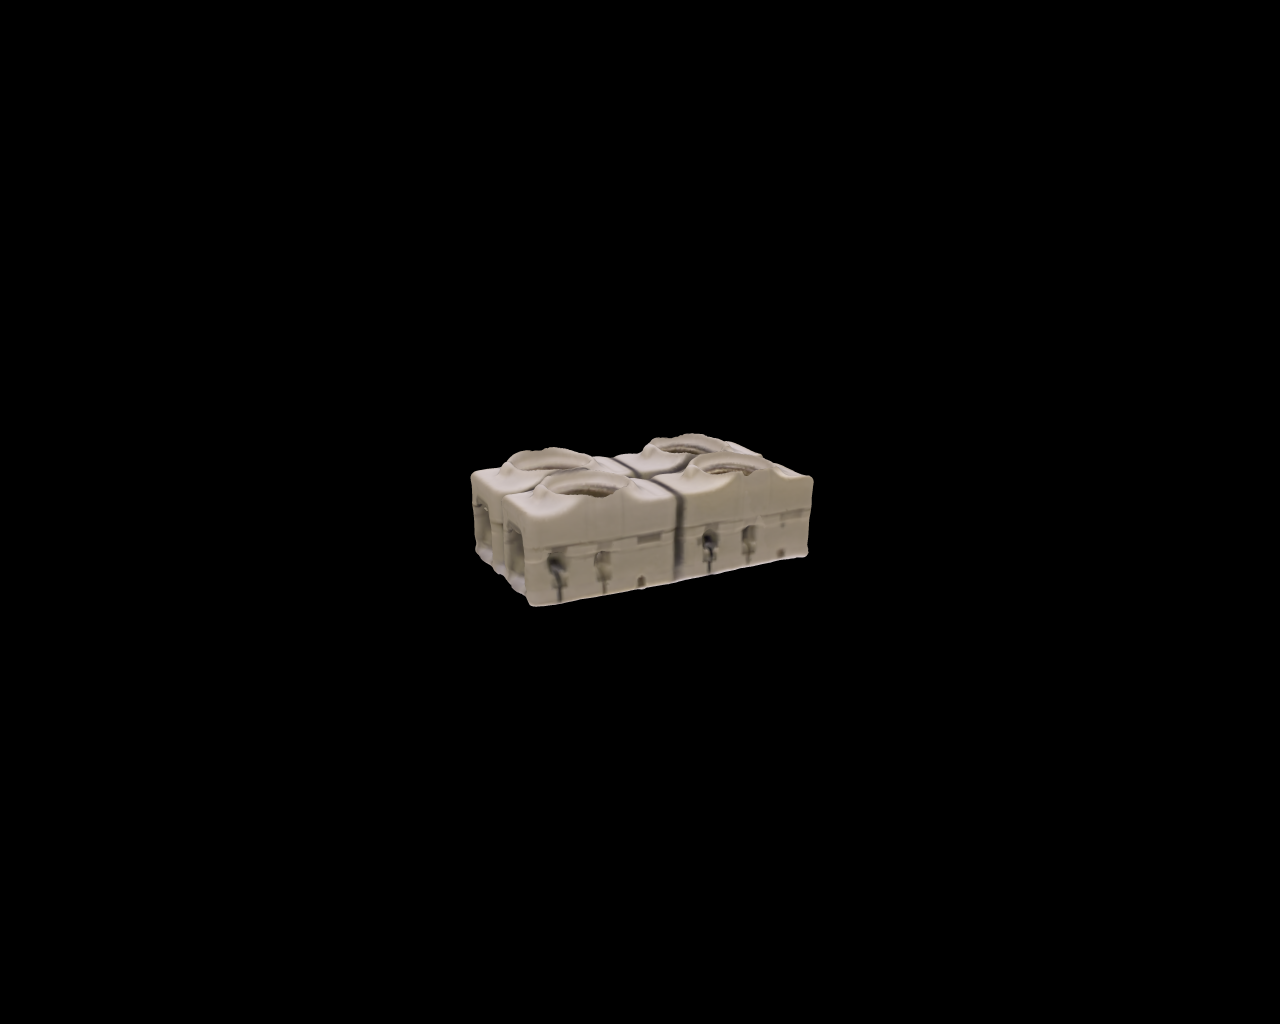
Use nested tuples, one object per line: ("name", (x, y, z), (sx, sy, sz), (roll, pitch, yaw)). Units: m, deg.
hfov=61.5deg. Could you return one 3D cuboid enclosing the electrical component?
("electrical component", (0.001, -0.003, 0.650), (0.186, 0.060, 0.105), (-8, 20, -24))
